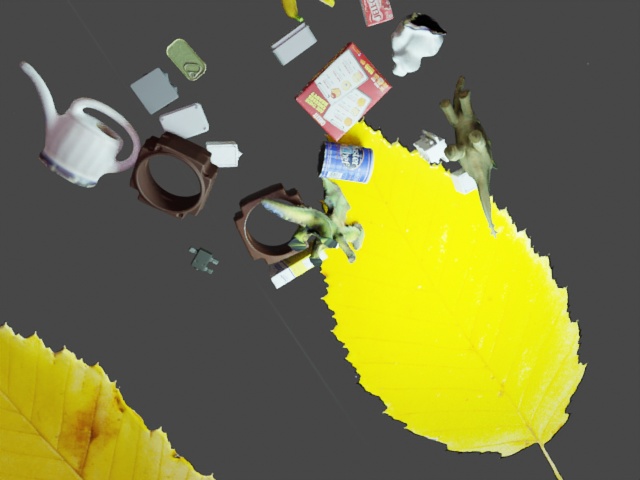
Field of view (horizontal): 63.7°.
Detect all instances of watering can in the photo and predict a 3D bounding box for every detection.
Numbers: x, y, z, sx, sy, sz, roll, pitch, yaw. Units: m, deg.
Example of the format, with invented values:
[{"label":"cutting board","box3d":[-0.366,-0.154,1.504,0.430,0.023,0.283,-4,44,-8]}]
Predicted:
[{"label":"watering can","box3d":[-0.637,-0.274,1.317,0.344,0.223,0.105,34,10,-23]}]

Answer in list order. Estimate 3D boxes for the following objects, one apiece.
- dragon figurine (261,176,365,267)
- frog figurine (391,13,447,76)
[{"label":"dragon figurine","box3d":[0.004,-0.073,1.443,0.121,0.249,0.404,-21,-48,33]},{"label":"frog figurine","box3d":[0.257,-0.529,1.408,0.137,0.125,0.156,-1,-35,-18]}]
